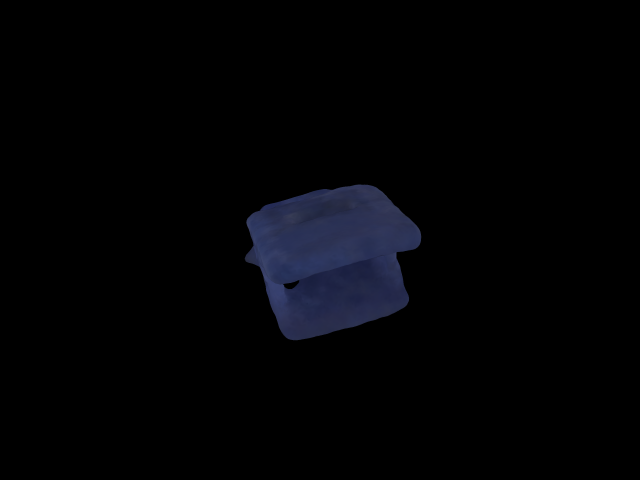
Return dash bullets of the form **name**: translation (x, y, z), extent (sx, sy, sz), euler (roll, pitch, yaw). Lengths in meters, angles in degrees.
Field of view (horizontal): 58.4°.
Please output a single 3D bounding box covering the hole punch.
- **hole punch**: translation (0.004, 0.001, 0.400), extent (0.109, 0.091, 0.101), euler (-15, 54, -11)
